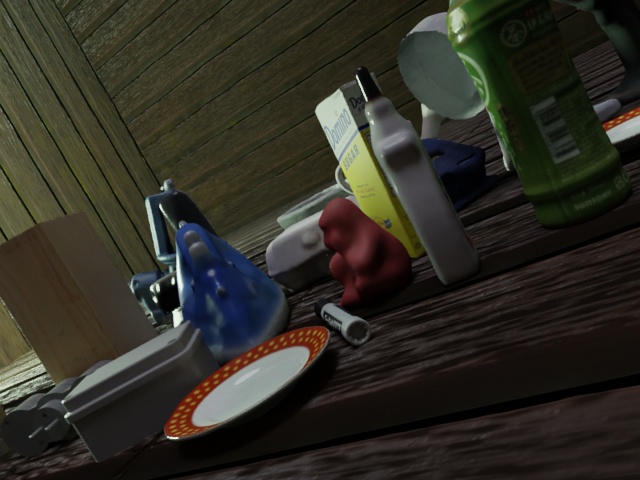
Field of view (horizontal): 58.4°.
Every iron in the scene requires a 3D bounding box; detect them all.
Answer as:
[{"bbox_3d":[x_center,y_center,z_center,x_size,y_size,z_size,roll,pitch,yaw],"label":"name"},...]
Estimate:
[{"bbox_3d":[-0.111,0.039,0.604,0.119,0.141,0.258,-30,7,-12],"label":"iron"}]

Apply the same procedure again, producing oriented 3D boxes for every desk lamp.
[{"bbox_3d":[0.219,-0.193,0.684,0.204,0.213,0.117,-32,8,-24],"label":"desk lamp"}]

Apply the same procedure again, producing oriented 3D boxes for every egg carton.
[{"bbox_3d":[0.006,0.003,0.705,0.150,0.069,0.107,-26,8,18],"label":"egg carton"}]

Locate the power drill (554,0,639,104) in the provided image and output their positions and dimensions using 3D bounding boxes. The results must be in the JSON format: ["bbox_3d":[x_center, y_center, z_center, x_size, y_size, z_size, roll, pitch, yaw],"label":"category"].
[{"bbox_3d":[0.383,-0.289,0.754,0.230,0.208,0.075,-32,8,-27],"label":"power drill"}]

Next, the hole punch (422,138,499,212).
[{"bbox_3d":[0.141,-0.081,0.690,0.109,0.091,0.101,-32,8,-26],"label":"hole punch"}]

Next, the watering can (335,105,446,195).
[{"bbox_3d":[0.100,-0.137,0.828,0.173,0.194,0.100,-31,8,-20],"label":"watering can"}]

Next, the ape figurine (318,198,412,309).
[{"bbox_3d":[0.030,0.008,0.487,0.076,0.092,0.078,-28,7,6],"label":"ape figurine"}]

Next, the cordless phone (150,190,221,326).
[{"bbox_3d":[-0.196,0.027,0.841,0.147,0.185,0.094,-26,8,22],"label":"cordless phone"}]

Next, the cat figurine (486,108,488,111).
[{"bbox_3d":[0.302,-0.202,0.822,0.127,0.118,0.067,-26,8,19],"label":"cat figurine"}]

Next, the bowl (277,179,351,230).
[{"bbox_3d":[0.015,-0.044,0.978,0.167,0.075,0.167,-28,7,4],"label":"bowl"}]

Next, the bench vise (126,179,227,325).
[{"bbox_3d":[-0.257,0.021,0.975,0.208,0.220,0.121,-31,8,-20],"label":"bench vise"}]

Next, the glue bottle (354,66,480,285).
[{"bbox_3d":[0.069,-0.053,0.438,0.037,0.173,0.078,-27,8,12],"label":"glue bottle"}]
